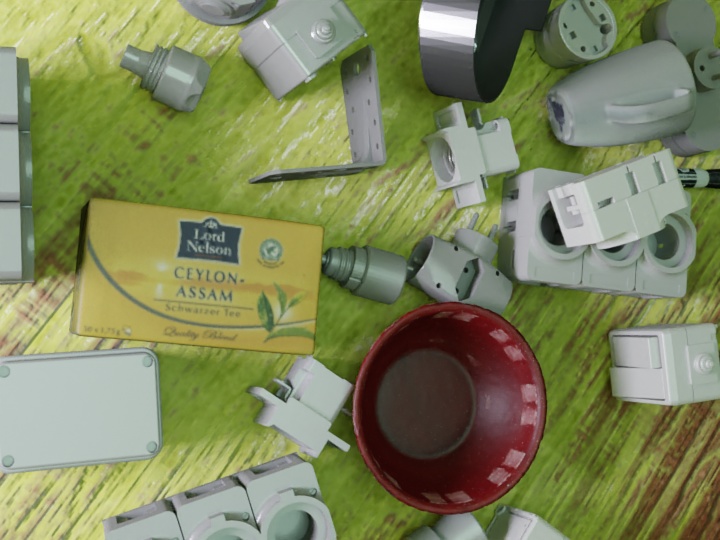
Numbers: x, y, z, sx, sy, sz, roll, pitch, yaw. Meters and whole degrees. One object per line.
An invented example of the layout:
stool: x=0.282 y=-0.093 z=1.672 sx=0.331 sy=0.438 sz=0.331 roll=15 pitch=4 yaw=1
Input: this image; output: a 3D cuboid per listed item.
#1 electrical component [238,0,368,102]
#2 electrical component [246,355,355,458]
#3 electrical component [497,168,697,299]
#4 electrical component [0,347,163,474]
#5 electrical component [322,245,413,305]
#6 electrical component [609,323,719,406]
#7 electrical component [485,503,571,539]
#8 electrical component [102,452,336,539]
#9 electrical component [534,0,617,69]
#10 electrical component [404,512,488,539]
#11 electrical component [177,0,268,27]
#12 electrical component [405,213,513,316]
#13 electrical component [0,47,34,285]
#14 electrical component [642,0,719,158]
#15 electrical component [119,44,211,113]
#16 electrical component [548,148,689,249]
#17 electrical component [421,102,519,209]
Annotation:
electrical component: x=-0.044 y=-0.174 z=0.794 sx=0.062 sy=0.096 sz=0.061 roll=-41 pitch=101 yaw=-17
electrical component: x=-0.041 y=0.100 z=0.808 sx=0.081 sy=0.042 sz=0.063 roll=35 pitch=75 yaw=-15
electrical component: x=0.197 y=-0.028 z=0.891 sx=0.150 sy=0.062 sz=0.089 roll=7 pitch=84 yaw=-19
electrical component: x=-0.197 y=0.095 z=0.743 sx=0.113 sy=0.057 sz=0.078 roll=-3 pitch=88 yaw=-20
electrical component: x=0.000 y=0.000 z=0.829 sx=0.078 sy=0.040 sz=0.040 roll=16 pitch=81 yaw=-18
electrical component: x=0.252 y=0.077 z=0.886 sx=0.061 sy=0.096 sz=0.061 roll=-5 pitch=89 yaw=-20
electrical component: x=0.122 y=0.243 z=0.847 sx=0.061 sy=0.062 sz=0.096 roll=38 pitch=75 yaw=-14
electrical component: x=-0.096 y=0.199 z=0.763 sx=0.150 sy=0.062 sz=0.089 roll=-17 pitch=93 yaw=-15
electrical component: x=0.179 y=-0.198 z=0.903 sx=0.055 sy=0.047 sz=0.055 roll=1 pitch=86 yaw=-20
electrical component: x=0.066 y=0.214 z=0.838 sx=0.055 sy=0.045 sz=0.045 roll=-30 pitch=97 yaw=-19
electrical component: x=-0.100 y=-0.226 z=0.802 sx=0.080 sy=0.051 sz=0.080 roll=1 pitch=86 yaw=-20
electrical component: x=0.086 y=-0.007 z=0.859 sx=0.077 sy=0.043 sz=0.079 roll=30 pitch=76 yaw=-16
electrical component: x=-0.252 y=-0.066 z=0.716 sx=0.062 sy=0.089 sz=0.150 roll=-1 pitch=87 yaw=-20
electrical component: x=0.293 y=-0.171 z=0.928 sx=0.052 sy=0.074 sz=0.138 roll=-9 pitch=90 yaw=-20
electrical component: x=-0.143 y=-0.144 z=0.785 sx=0.062 sy=0.043 sz=0.043 roll=22 pitch=80 yaw=-16
electrical component: x=0.201 y=-0.051 z=0.832 sx=0.089 sy=0.050 sz=0.055 roll=-21 pitch=94 yaw=-20
electrical component: x=0.091 y=-0.094 z=0.868 sx=0.064 sy=0.042 sz=0.081 roll=-15 pitch=92 yaw=-21
